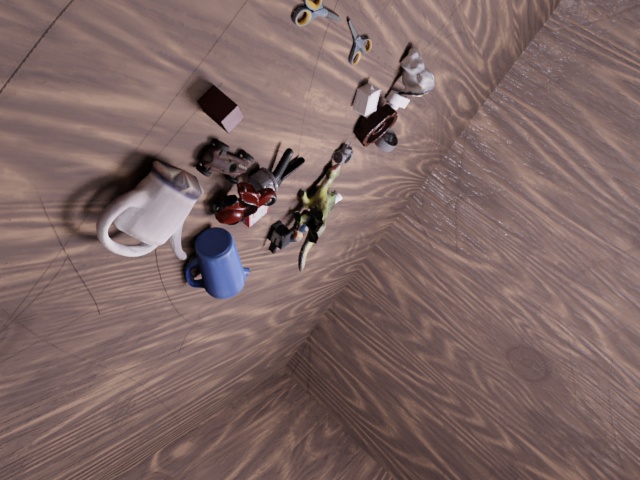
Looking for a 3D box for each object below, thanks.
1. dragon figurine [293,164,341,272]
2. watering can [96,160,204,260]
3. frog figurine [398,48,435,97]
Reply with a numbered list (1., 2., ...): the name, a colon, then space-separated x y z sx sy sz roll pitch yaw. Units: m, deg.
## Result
1. dragon figurine: 0.006 -0.097 1.921 0.246 0.123 0.402 -37 146 -53
2. watering can: -0.342 -0.053 1.138 0.224 0.105 0.345 -51 163 3
3. frog figurine: 0.333 -0.583 1.777 0.123 0.139 0.156 -9 114 -11
